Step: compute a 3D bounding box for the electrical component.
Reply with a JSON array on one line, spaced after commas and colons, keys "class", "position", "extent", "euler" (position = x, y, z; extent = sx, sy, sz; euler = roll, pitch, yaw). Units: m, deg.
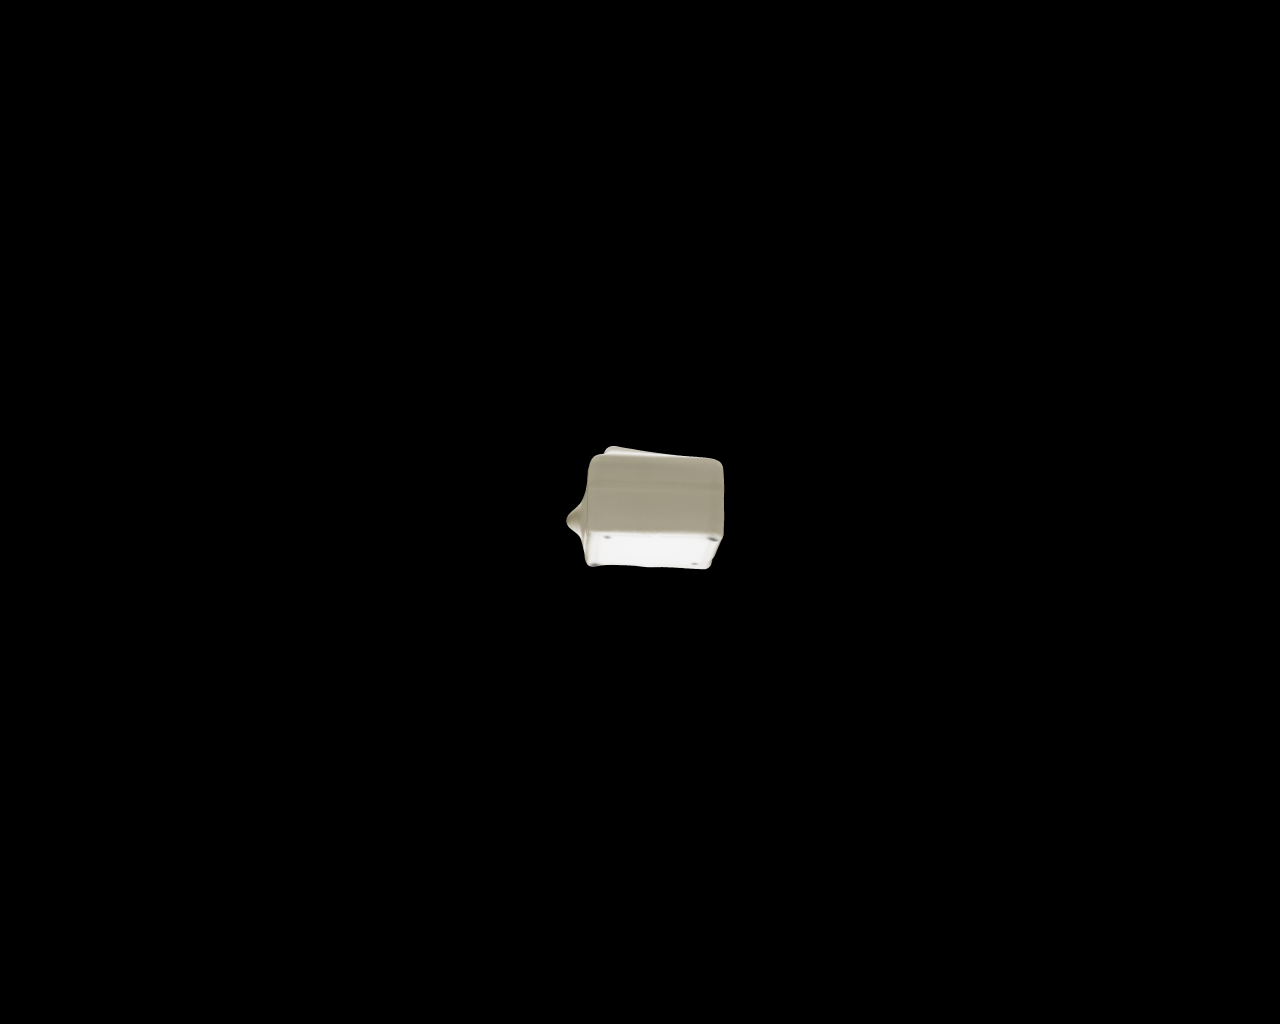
[{"class": "electrical component", "position": [0.001, -0.003, 0.650], "extent": [0.096, 0.061, 0.061], "euler": [2, -24, -5]}]
